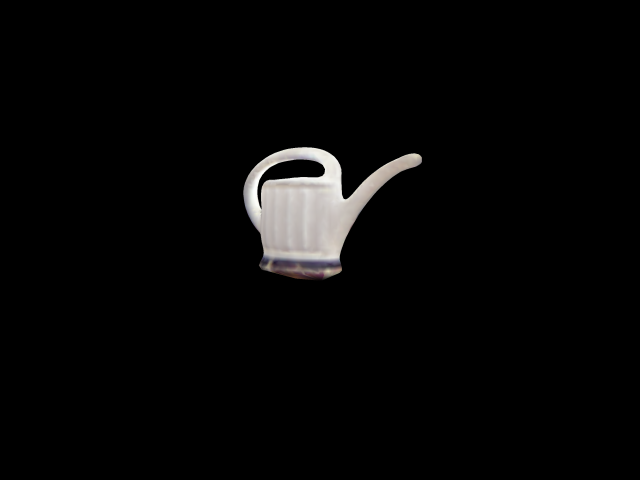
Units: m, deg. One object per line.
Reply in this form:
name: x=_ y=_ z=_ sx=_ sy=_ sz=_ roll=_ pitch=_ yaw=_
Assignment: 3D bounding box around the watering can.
watering can: x=0.003 y=-0.043 z=0.850 sx=0.347 sy=0.224 sz=0.104 roll=3 pitch=4 yaw=36
